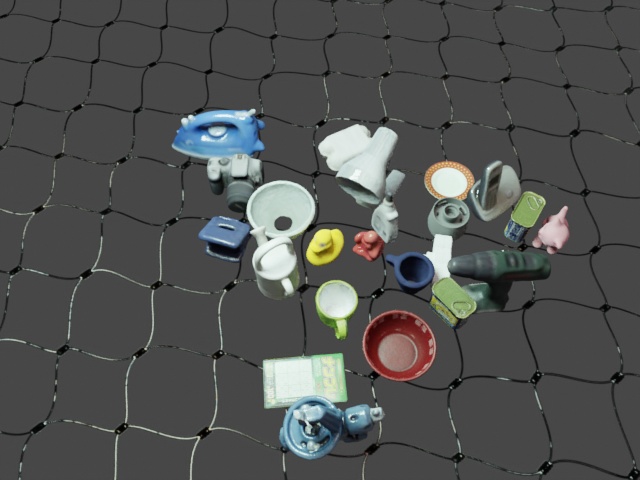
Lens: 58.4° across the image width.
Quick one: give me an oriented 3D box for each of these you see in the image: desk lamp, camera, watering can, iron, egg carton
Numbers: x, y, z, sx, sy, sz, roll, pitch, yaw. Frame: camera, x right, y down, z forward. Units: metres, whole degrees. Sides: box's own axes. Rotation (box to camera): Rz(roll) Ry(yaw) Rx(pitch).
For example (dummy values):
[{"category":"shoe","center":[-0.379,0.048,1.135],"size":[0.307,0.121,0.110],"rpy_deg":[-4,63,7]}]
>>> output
[{"category":"desk lamp","center":[0.129,-0.162,1.400],"size":[0.117,0.214,0.203],"rpy_deg":[26,64,15]},{"category":"camera","center":[-0.218,-0.146,1.459],"size":[0.143,0.101,0.137],"rpy_deg":[0,61,1]},{"category":"watering can","center":[-0.107,0.047,1.296],"size":[0.172,0.194,0.101],"rpy_deg":[36,67,19]},{"category":"iron","center":[-0.278,-0.293,1.519],"size":[0.258,0.141,0.118],"rpy_deg":[-3,61,-1]},{"category":"egg carton","center":[0.079,-0.242,1.528],"size":[0.150,0.069,0.107],"rpy_deg":[-26,63,-13]}]

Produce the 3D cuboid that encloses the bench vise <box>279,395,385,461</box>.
[{"category":"bench vise","center":[0.017,0.342,1.114],"size":[0.207,0.220,0.121],"rpy_deg":[-26,63,-13]}]

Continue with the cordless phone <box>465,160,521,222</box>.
[{"category":"cordless phone","center":[0.438,-0.142,1.402],"size":[0.148,0.185,0.094],"rpy_deg":[-36,66,-18]}]

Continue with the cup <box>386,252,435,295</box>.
[{"category":"cup","center":[0.202,0.082,1.331],"size":[0.117,0.095,0.092],"rpy_deg":[27,64,15]}]

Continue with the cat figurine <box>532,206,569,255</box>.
[{"category":"cat figurine","center":[0.565,-0.025,1.374],"size":[0.067,0.118,0.128],"rpy_deg":[27,64,15]}]

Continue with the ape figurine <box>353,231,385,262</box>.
[{"category":"ape figurine","center":[0.120,0.007,1.375],"size":[0.076,0.092,0.077],"rpy_deg":[-12,61,-6]}]

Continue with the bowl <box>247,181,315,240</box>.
[{"category":"bowl","center":[-0.095,-0.060,1.425],"size":[0.167,0.075,0.167],"rpy_deg":[0,61,1]}]

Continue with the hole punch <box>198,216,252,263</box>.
[{"category":"hole punch","center":[-0.230,-0.013,1.390],"size":[0.108,0.091,0.101],"rpy_deg":[14,62,9]}]

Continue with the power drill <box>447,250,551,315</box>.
[{"category":"power drill","center":[0.376,0.089,1.260],"size":[0.229,0.208,0.075],"rpy_deg":[-7,61,-3]}]

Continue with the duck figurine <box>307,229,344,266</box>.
[{"category":"duck figurine","center":[0.013,0.005,1.381],"size":[0.105,0.086,0.077],"rpy_deg":[-40,67,-19]}]

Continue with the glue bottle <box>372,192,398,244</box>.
[{"category":"glue bottle","center":[0.160,-0.062,1.367],"size":[0.037,0.173,0.078],"rpy_deg":[-29,64,-14]}]
